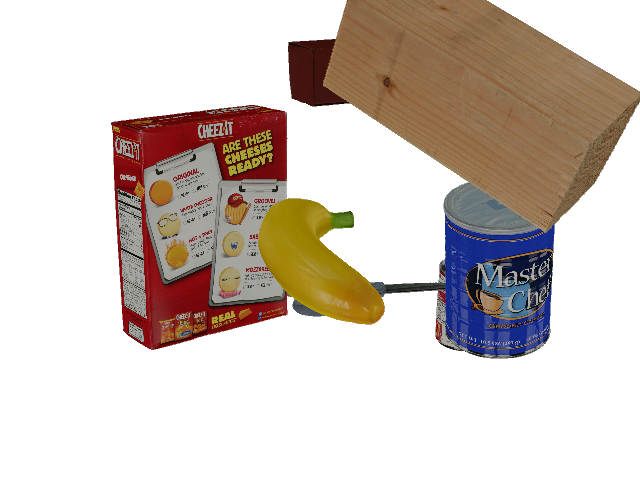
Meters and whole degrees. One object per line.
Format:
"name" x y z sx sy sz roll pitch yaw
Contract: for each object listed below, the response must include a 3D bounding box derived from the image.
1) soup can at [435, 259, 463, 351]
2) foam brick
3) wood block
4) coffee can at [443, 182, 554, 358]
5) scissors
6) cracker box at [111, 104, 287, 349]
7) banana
"soup can" 0.180 0.079 1.337 0.068 0.102 0.068 1 23 -1
"foam brick" 0.017 -0.150 0.945 0.078 0.051 0.053 -8 20 -23
"wood block" 0.116 -0.111 0.790 0.206 0.091 0.090 36 46 18
"coffee can" 0.169 0.025 1.011 0.103 0.140 0.103 -3 29 2
"scissors" 0.053 0.062 1.181 0.202 0.016 0.096 3 22 5
"cracker box" -0.115 -0.017 1.046 0.163 0.214 0.072 -12 20 -36
"banana" -0.005 0.005 0.673 0.069 0.037 0.198 -3 19 -3
